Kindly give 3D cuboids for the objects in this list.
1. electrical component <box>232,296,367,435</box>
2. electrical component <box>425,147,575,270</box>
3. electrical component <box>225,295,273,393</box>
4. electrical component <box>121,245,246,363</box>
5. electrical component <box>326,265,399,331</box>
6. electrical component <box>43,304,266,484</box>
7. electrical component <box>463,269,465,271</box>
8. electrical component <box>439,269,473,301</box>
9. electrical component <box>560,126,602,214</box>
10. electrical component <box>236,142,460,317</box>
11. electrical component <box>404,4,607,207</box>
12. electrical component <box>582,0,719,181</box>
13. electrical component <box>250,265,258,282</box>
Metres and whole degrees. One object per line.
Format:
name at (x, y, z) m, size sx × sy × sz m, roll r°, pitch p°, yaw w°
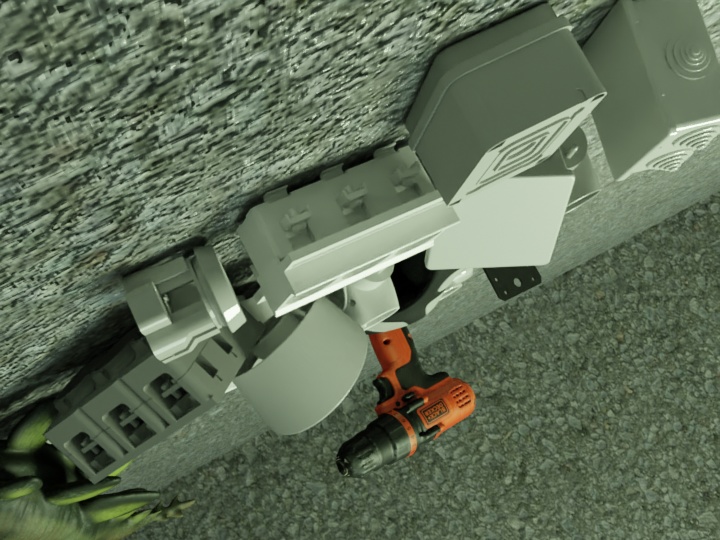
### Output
electrical component at (-0.046, 0.064, 0.780) m, size 0.099 × 0.064 × 0.099 m, roll -41°, pitch -167°, yaw 12°
electrical component at (0.089, -0.048, 0.725) m, size 0.100 × 0.048 × 0.099 m, roll -2°, pitch 140°, yaw -7°
electrical component at (-0.100, 0.056, 0.877) m, size 0.108 × 0.060 × 0.108 m, roll -28°, pitch 172°, yaw -5°
electrical component at (-0.106, 0.020, 0.655) m, size 0.057 × 0.058 × 0.078 m, roll -25°, pitch 171°, yaw -6°
electrical component at (0.000, 0.000, 0.811) m, size 0.044 × 0.077 × 0.079 m, roll -24°, pitch 170°, yaw -34°
electrical component at (-0.151, 0.077, 0.769) m, size 0.150 × 0.061 × 0.089 m, roll -34°, pitch -164°, yaw 34°
electrical component at (0.076, -0.027, 0.963) m, size 0.113 × 0.057 × 0.078 m, roll -36°, pitch 169°, yaw 40°
electrical component at (0.067, 0.004, 1.116) m, size 0.095 × 0.059 × 0.054 m, roll -29°, pitch 172°, yaw 3°
electrical component at (0.139, -0.084, 0.762) m, size 0.044 × 0.077 × 0.079 m, roll -27°, pitch 172°, yaw -8°
electrical component at (-0.009, -0.028, 0.664) m, size 0.121 × 0.063 × 0.079 m, roll -24°, pitch 171°, yaw -27°
electrical component at (0.076, -0.089, 0.596) m, size 0.078 × 0.057 × 0.113 m, roll -27°, pitch 171°, yaw -13°
electrical component at (0.179, -0.112, 0.658) m, size 0.048 × 0.099 × 0.099 m, roll -14°, pitch 169°, yaw -11°
electrical component at (-0.041, -0.010, 0.730) m, size 0.066 × 0.048 × 0.055 m, roll -28°, pitch 164°, yaw -4°
